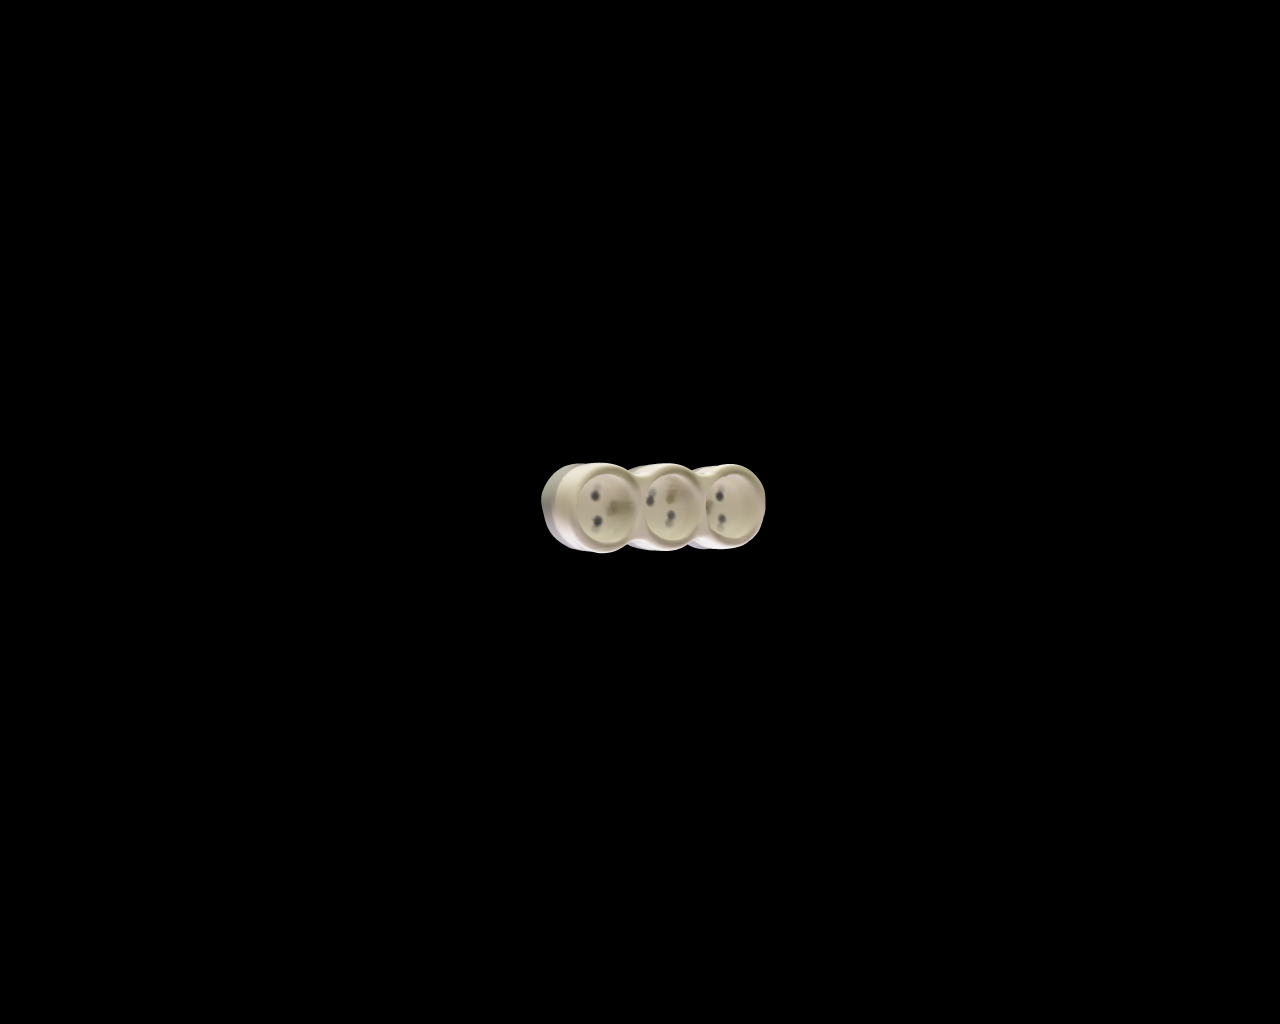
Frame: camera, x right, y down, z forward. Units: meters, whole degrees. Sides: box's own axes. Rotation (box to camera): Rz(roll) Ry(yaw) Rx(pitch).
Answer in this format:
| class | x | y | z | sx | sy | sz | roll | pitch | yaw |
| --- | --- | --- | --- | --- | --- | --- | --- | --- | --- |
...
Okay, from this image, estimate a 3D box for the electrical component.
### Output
| class | x | y | z | sx | sy | sz | roll | pitch | yaw |
| --- | --- | --- | --- | --- | --- | --- | --- | --- | --- |
| electrical component | 0.001 | -0.003 | 0.650 | 0.138 | 0.052 | 0.073 | 0 | 0 | -32 |
